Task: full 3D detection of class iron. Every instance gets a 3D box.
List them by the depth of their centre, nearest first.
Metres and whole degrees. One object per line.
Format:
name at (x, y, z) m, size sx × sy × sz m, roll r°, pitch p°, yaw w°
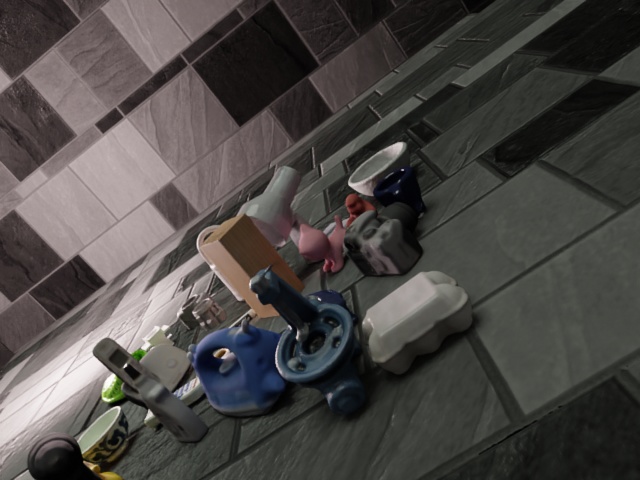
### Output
iron at (-0.148, 0.205, 0.945) m, size 0.257 × 0.142 × 0.119 m, roll -23°, pitch 23°, yaw 40°

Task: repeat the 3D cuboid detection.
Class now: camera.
camera at (0.120, -0.014, 1.033) m, size 0.137 × 0.101 × 0.142 m, roll -46°, pitch 19°, yaw -23°

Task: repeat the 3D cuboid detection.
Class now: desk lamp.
desk lamp at (-0.059, -0.046, 1.289) m, size 0.203 × 0.214 × 0.117 m, roll -48°, pitch 20°, yaw -30°

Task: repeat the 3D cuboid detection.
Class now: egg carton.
egg carton at (0.126, 0.106, 0.762) m, size 0.150 × 0.069 × 0.107 m, roll -37°, pitch 17°, yaw 5°

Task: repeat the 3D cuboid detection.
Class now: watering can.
watering can at (-0.217, 0.048, 1.401) m, size 0.101 × 0.194 × 0.172 m, roll -45°, pitch 18°, yaw -20°

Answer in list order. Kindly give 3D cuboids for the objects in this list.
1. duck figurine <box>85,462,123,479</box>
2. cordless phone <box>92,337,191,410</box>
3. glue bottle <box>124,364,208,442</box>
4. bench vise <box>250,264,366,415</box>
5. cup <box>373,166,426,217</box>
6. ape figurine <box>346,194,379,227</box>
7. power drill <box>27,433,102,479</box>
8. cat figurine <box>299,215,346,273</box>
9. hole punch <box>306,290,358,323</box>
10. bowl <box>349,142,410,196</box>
duck figurine at (-0.405, 0.423, 0.998) m, size 0.104 × 0.086 × 0.077 m, roll -29°, pitch 19°, yaw 28°
cordless phone at (-0.373, 0.253, 1.204) m, size 0.094 × 0.185 × 0.148 m, roll -26°, pitch 21°, yaw 35°
glue bottle at (-0.265, 0.270, 0.959) m, size 0.078 × 0.173 × 0.037 m, roll -20°, pitch 25°, yaw 46°
bench vise at (-0.030, 0.119, 0.790) m, size 0.121 × 0.220 × 0.207 m, roll -41°, pitch 17°, yaw -10°
cup at (0.166, -0.079, 1.118) m, size 0.091 × 0.095 × 0.117 m, roll -35°, pitch 17°, yaw 11°
ape figurine at (0.087, -0.058, 1.232) m, size 0.077 × 0.092 × 0.076 m, roll -21°, pitch 24°, yaw 44°
power drill at (-0.332, 0.352, 0.820) m, size 0.229 × 0.209 × 0.076 m, roll -14°, pitch 30°, yaw 54°
cat figurine at (0.011, 0.004, 1.180) m, size 0.128 × 0.118 × 0.067 m, roll -44°, pitch 18°, yaw -19°
hole punch at (-0.006, 0.120, 0.961) m, size 0.101 × 0.091 × 0.108 m, roll -42°, pitch 17°, yaw -11°
bowl at (0.155, -0.158, 1.379) m, size 0.167 × 0.075 × 0.167 m, roll -34°, pitch 17°, yaw 13°
